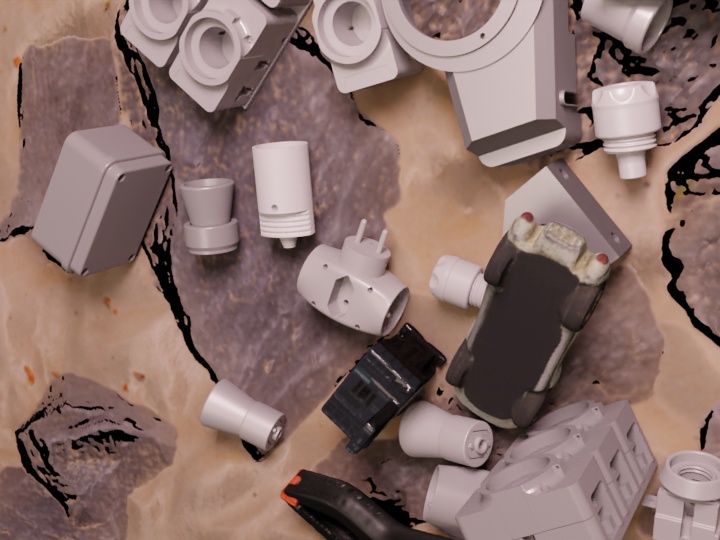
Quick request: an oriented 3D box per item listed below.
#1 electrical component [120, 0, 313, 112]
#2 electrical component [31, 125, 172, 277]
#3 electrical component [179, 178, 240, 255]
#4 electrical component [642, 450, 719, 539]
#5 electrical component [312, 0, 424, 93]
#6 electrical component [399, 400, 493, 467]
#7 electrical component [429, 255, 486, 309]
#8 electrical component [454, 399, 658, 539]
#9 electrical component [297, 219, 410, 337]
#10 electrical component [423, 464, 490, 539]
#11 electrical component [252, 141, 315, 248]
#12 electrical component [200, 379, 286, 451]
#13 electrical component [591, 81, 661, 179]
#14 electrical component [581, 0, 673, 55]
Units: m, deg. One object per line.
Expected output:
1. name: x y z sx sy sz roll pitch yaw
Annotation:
1. electrical component: -0.092 -0.223 0.802 0.105 0.060 0.186 42 118 11
2. electrical component: -0.215 -0.058 0.901 0.057 0.078 0.113 37 117 17
3. electrical component: -0.122 -0.044 0.876 0.045 0.045 0.055 3 106 26
4. electrical component: 0.233 0.160 0.751 0.066 0.048 0.055 10 115 25
5. electrical component: 0.003 -0.177 0.769 0.050 0.056 0.089 -12 99 29
6. electrical component: 0.067 0.126 0.816 0.065 0.044 0.044 7 108 44
7. electrical component: 0.084 0.013 0.792 0.061 0.035 0.035 21 112 18
8. electrical component: 0.136 0.146 0.735 0.089 0.150 0.061 -24 93 30
9. electrical component: 0.000 0.000 0.826 0.077 0.043 0.079 27 115 18
10. electrical component: 0.087 0.189 0.829 0.077 0.043 0.079 16 143 -1
11. electrical component: -0.059 -0.057 0.840 0.043 0.043 0.081 2 105 27
12. electrical component: -0.097 0.125 0.913 0.065 0.044 0.044 24 114 14
13. electrical component: 0.177 -0.092 0.710 0.043 0.043 0.062 -3 104 28
14. electrical component: 0.172 -0.167 0.695 0.046 0.040 0.040 33 116 22
